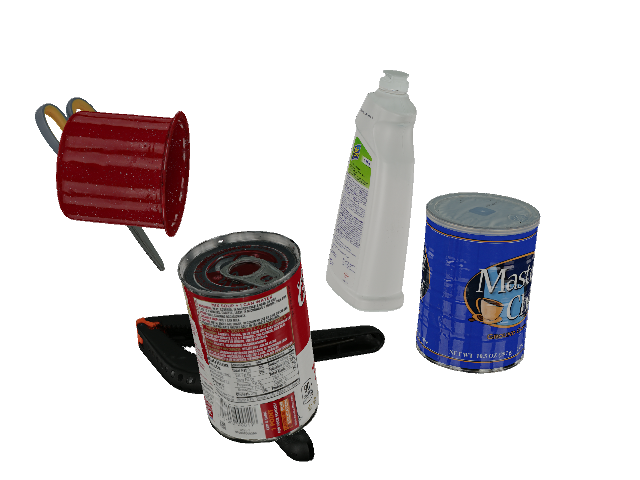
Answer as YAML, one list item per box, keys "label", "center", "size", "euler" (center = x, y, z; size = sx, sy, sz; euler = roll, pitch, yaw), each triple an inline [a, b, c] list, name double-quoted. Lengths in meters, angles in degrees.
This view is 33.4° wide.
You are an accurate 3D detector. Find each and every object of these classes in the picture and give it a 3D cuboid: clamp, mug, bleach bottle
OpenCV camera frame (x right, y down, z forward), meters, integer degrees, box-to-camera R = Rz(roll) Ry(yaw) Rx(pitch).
- label: "clamp"
  center: [-0.058, 0.099, 0.907]
  size: [0.210, 0.036, 0.164]
  euler: [18, 36, 25]
- label: "mug"
  center: [-0.144, -0.054, 0.801]
  size: [0.081, 0.093, 0.117]
  euler: [5, 9, 3]
- label: "bleach bottle"
  center: [0.064, -0.056, 1.155]
  size: [0.068, 0.251, 0.103]
  euler: [-2, 22, -27]

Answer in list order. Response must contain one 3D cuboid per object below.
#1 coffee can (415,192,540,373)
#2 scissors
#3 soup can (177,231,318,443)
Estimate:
- label: "coffee can"
  center: [0.144, 0.037, 0.987]
  size: [0.103, 0.140, 0.103]
  euler: [2, 20, -1]
- label: "scissors"
  center: [-0.213, -0.067, 1.093]
  size: [0.016, 0.201, 0.096]
  euler: [-27, 27, 27]
- label: "soup can"
  center: [-0.039, 0.055, 0.603]
  size: [0.068, 0.102, 0.068]
  euler: [-6, 28, 3]
